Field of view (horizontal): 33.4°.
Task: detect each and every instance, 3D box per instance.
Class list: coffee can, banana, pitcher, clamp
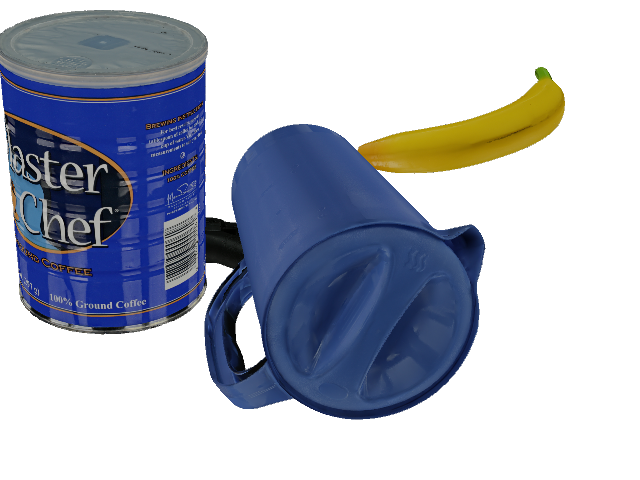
[{"bbox_3d":[-0.110,-0.037,0.555,0.103,0.140,0.103,2,28,-1],"label":"coffee can"},{"bbox_3d":[0.125,-0.086,0.840,0.197,0.037,0.070,-23,29,-24],"label":"banana"},{"bbox_3d":[-0.002,0.011,0.732,0.149,0.145,0.243,6,22,-16],"label":"pitcher"},{"bbox_3d":[-0.095,0.002,0.931,0.210,0.036,0.164,6,12,1],"label":"clamp"}]
